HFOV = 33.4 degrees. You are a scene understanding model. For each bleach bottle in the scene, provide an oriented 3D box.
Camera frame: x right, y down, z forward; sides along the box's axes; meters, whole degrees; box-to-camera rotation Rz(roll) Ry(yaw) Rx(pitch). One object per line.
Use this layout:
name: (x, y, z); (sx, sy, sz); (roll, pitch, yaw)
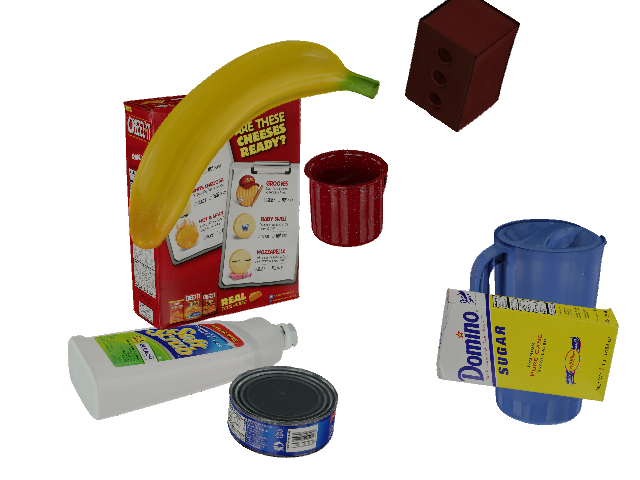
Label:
bleach bottle: (-0.146, 0.128, 1.195); (0.250, 0.068, 0.103); (-11, 32, -27)

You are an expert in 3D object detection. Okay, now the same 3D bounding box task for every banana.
banana: (-0.052, -0.072, 0.647); (0.197, 0.070, 0.037); (-38, -22, -26)

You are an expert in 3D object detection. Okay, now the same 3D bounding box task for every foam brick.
foam brick: (0.099, -0.128, 0.760); (0.053, 0.078, 0.051); (38, 59, 22)

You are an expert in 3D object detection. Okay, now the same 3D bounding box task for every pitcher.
pitcher: (0.268, 0.103, 1.326); (0.149, 0.243, 0.144); (6, 19, 18)

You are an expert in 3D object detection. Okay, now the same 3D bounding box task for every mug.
mug: (0.037, -0.051, 1.205); (0.093, 0.081, 0.117); (19, 36, 32)

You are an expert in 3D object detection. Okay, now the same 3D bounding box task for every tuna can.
tuna can: (-0.030, 0.134, 0.840); (0.086, 0.034, 0.086); (5, 22, -2)

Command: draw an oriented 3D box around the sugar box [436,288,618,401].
sugar box: (0.214, 0.110, 1.121); (0.176, 0.093, 0.048); (6, 21, 3)

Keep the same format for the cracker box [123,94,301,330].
cracker box: (-0.103, -0.035, 1.044); (0.163, 0.214, 0.072); (-11, 20, -34)
